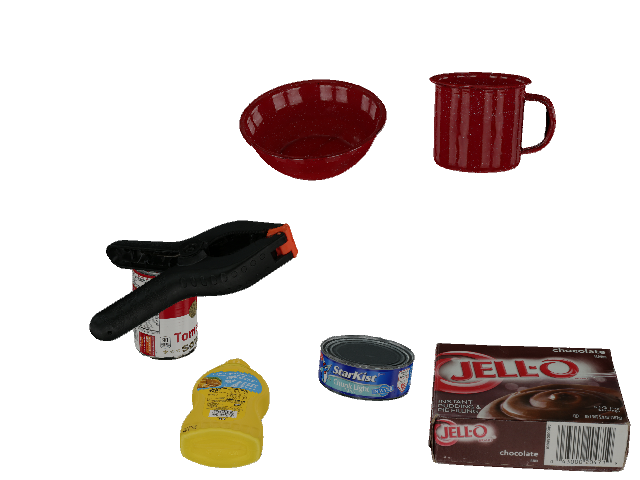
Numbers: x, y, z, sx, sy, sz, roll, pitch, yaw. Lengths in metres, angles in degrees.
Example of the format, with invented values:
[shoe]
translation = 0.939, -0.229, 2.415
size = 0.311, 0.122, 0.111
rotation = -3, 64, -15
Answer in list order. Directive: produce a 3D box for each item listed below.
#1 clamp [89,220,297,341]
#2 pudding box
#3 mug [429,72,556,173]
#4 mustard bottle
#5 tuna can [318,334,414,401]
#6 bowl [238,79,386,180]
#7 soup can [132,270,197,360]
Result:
[clamp]
translation = -0.105, 0.027, 0.849
size = 0.172, 0.039, 0.120
rotation = -12, 39, 16
[pudding box]
translation = 0.124, 0.099, 0.648
size = 0.113, 0.039, 0.090
rotation = 3, 24, 6
[mug]
translation = 0.159, -0.109, 0.991
size = 0.117, 0.081, 0.093
rotation = 4, 17, 12
[mustard bottle]
translation = -0.112, 0.201, 1.315
size = 0.096, 0.058, 0.191
rotation = 1, 25, 2
[tuna can]
translation = 0.041, 0.115, 0.969
size = 0.086, 0.034, 0.086
rotation = 6, 13, -2
[bowl]
translation = -0.007, -0.114, 1.179
size = 0.162, 0.055, 0.162
rotation = -3, 39, 2
[soup can]
translation = -0.163, 0.066, 1.122
size = 0.068, 0.102, 0.068
rotation = 2, 23, -1
